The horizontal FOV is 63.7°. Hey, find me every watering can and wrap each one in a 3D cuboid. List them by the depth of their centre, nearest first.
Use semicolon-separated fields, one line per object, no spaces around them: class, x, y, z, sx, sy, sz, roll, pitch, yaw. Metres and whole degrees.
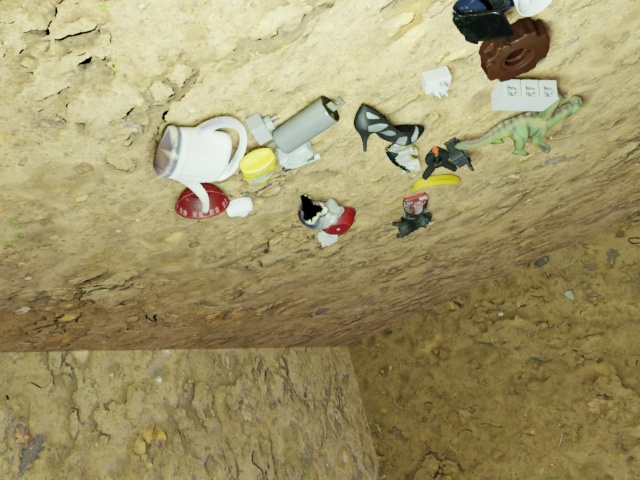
watering can;-0.321;-0.186;1.329;0.224;0.106;0.340;2;140;-36

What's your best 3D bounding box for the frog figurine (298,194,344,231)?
frog figurine;0.005;-0.089;1.766;0.138;0.123;0.159;10;179;30

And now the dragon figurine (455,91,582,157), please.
dragon figurine;0.626;-0.376;1.568;0.411;0.125;0.237;-8;137;-19
